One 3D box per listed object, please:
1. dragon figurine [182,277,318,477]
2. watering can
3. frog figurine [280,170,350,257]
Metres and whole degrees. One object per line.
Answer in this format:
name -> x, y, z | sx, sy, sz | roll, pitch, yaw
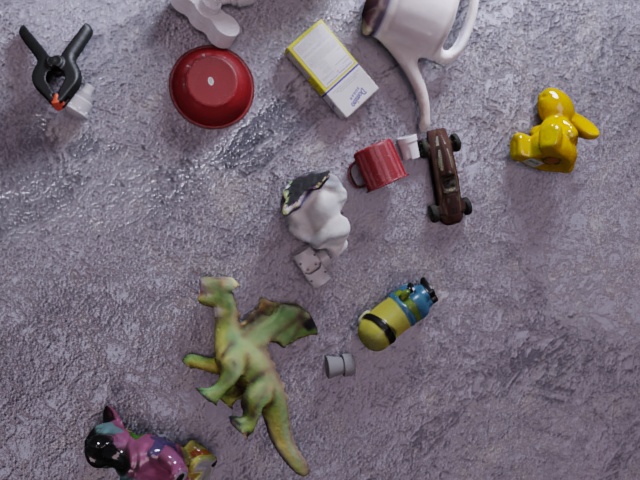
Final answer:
dragon figurine -> -0.100, 0.231, 0.985 | 0.408, 0.245, 0.122 | 45, -14, -11
watering can -> 0.184, -0.405, 1.015 | 0.224, 0.346, 0.105 | 17, 7, -11
frog figurine -> 0.003, -0.050, 0.998 | 0.123, 0.139, 0.157 | 17, -27, 50
